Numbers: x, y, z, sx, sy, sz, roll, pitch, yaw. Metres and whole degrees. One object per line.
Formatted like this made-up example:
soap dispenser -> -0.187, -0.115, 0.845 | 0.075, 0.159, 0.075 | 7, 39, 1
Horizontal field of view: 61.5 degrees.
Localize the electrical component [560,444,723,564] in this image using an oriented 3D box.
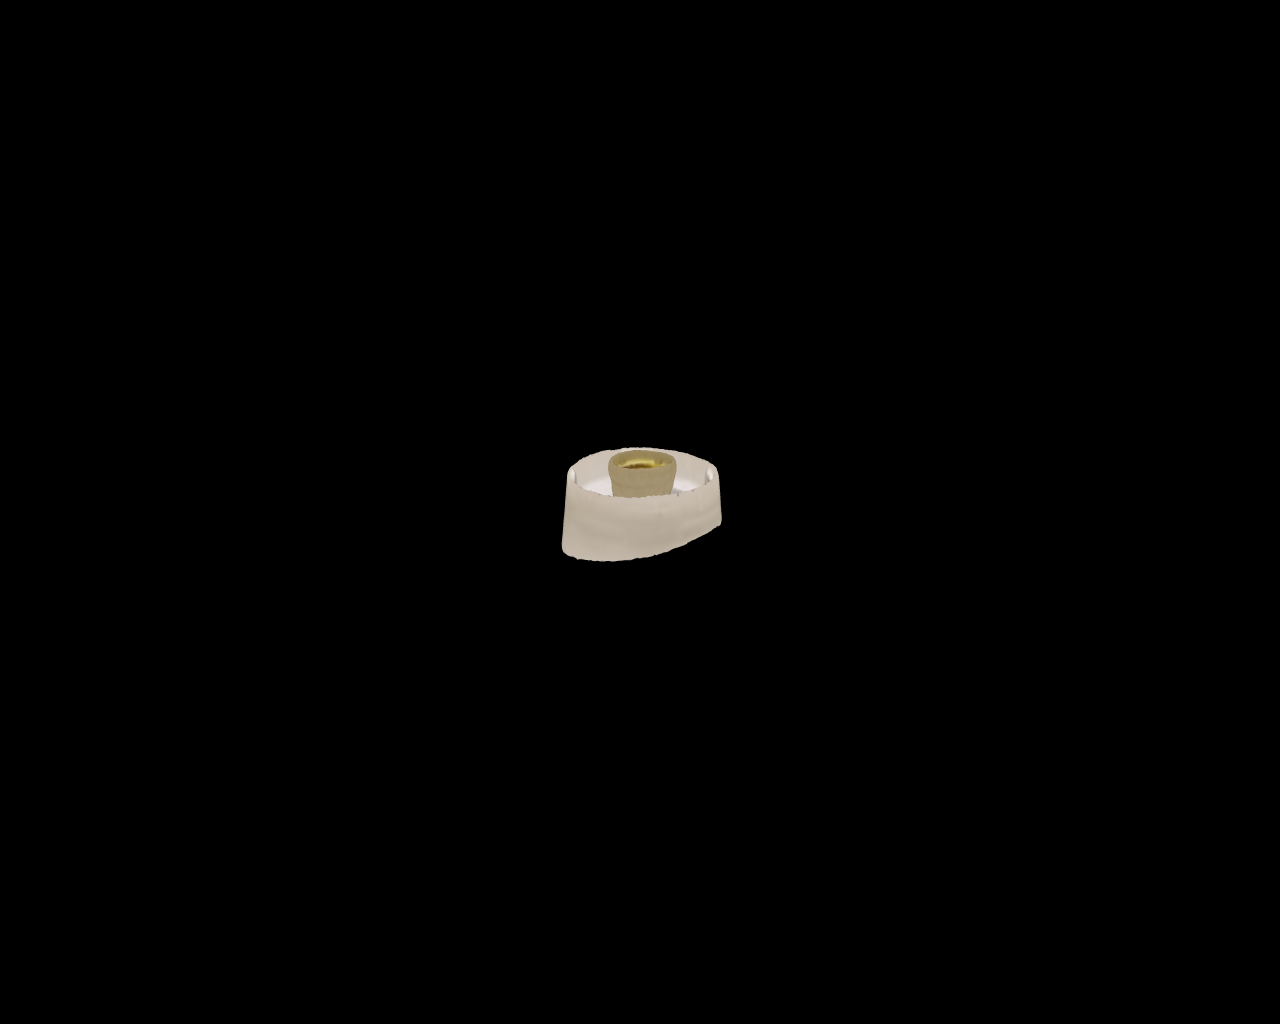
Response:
electrical component -> 0.001, -0.003, 0.650 | 0.099, 0.064, 0.099 | 0, 22, 0
